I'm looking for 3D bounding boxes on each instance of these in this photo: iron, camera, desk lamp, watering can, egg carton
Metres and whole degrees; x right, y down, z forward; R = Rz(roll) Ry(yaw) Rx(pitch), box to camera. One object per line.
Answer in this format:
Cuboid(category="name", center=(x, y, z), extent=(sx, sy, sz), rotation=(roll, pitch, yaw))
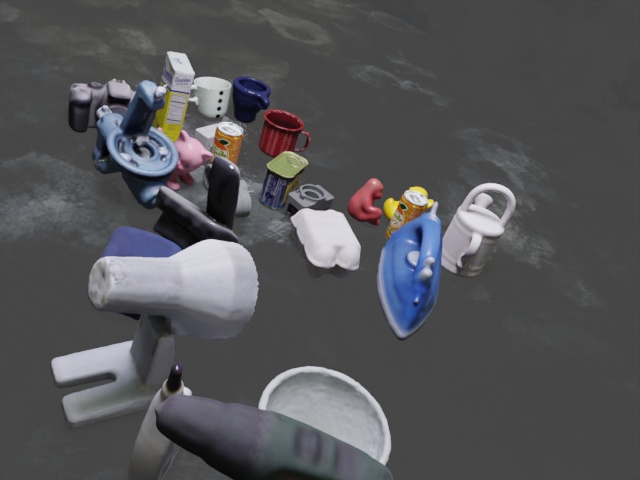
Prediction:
Cuboid(category="iron", center=(0.175, 0.044, 1.006), extent=(0.118, 0.141, 0.258), rotation=(20, 34, -2))
Cuboid(category="camera", center=(-0.415, -0.250, 1.125), extent=(0.143, 0.101, 0.136), rotation=(2, 39, -26))
Cuboid(category="desk lamp", center=(-0.192, 0.099, 0.669), extent=(0.204, 0.213, 0.117), rotation=(-8, 44, -36))
Cuboid(category="watering can", center=(0.311, -0.033, 1.136), extent=(0.101, 0.194, 0.172), rotation=(11, 36, -14))
Cuboid(category="egg carton", center=(0.010, 0.004, 1.035), extent=(0.107, 0.069, 0.150), rotation=(2, 39, -26))

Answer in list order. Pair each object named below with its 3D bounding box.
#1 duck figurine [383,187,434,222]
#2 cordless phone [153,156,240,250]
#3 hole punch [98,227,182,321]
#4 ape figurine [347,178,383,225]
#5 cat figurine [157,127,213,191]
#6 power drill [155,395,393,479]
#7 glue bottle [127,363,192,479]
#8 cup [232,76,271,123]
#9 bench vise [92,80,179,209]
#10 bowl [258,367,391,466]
Cuboid(category="duck figurine", center=(0.193, -0.076, 1.229), extent=(0.105, 0.086, 0.077), rotation=(15, 35, -9))
Cuboid(category="cordless phone", center=(-0.191, -0.071, 0.927), extent=(0.147, 0.185, 0.094), rotation=(31, 36, 14))
Cuboid(category="hole punch", center=(-0.258, 0.048, 0.811), extent=(0.108, 0.091, 0.101), rotation=(19, 34, -4))
Cuboid(category="ape figurine", center=(0.102, -0.085, 1.185), extent=(0.076, 0.092, 0.078), rotation=(16, 35, -8))
Cuboid(category="cat figurine", center=(-0.265, -0.162, 1.070), extent=(0.127, 0.118, 0.067), rotation=(35, 37, 20))
Cuboid(category="power drill", center=(-0.057, 0.244, 0.549), extent=(0.230, 0.208, 0.075), rotation=(15, 35, -9))
Cuboid(category="glue bottle", center=(-0.161, 0.187, 0.601), extent=(0.037, 0.173, 0.078), rotation=(23, 34, 3))
Cuboid(category="cup", center=(-0.163, -0.322, 1.364), extent=(0.092, 0.095, 0.117), rotation=(-15, 48, -41))
Cuboid(category="bench vise", center=(-0.328, -0.186, 0.979), extent=(0.207, 0.220, 0.122), rotation=(30, 35, 12))
Cuboid(category="bowl", center=(-0.003, 0.242, 0.699), extent=(0.167, 0.075, 0.167), rotation=(14, 35, -10))
